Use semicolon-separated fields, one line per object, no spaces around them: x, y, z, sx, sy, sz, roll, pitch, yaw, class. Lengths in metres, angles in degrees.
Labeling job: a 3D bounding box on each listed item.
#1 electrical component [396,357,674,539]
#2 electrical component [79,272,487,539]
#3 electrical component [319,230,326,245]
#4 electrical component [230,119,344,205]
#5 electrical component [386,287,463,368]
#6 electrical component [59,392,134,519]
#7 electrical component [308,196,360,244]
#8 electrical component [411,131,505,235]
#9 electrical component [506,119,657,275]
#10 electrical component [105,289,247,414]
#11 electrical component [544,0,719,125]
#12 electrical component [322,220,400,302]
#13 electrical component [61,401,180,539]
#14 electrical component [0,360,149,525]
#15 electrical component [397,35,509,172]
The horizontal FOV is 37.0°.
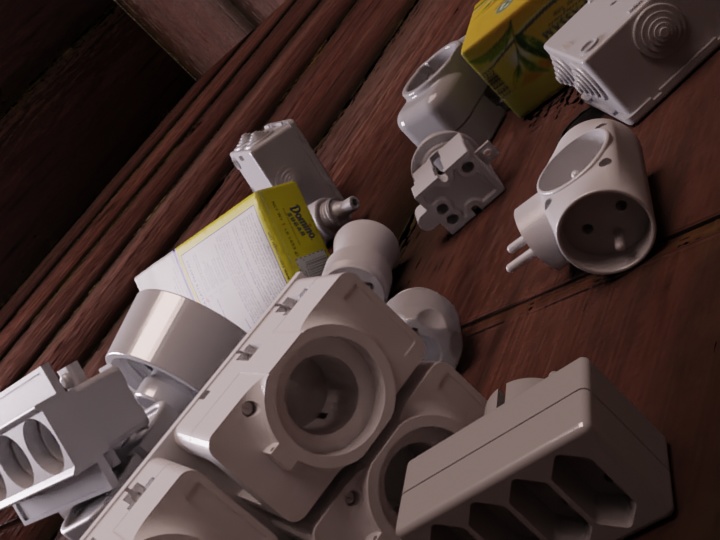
0.062;0.065;0.387;0.083;0.047;0.075;-37;19;28;electrical component
-0.033;0.103;0.424;0.186;0.105;0.060;-52;17;-19;electrical component
-0.054;-0.006;0.833;0.045;0.045;0.055;-33;21;37;electrical component
-0.066;-0.081;0.945;0.048;0.099;0.100;-36;14;-13;electrical component
0.030;0.029;0.553;0.043;0.043;0.062;-41;16;17;electrical component
-0.188;0.136;0.809;0.074;0.052;0.138;-34;21;35;electrical component
-0.024;-0.043;0.866;0.061;0.035;0.035;-27;25;41;electrical component
0.059;-0.060;0.689;0.066;0.048;0.055;-42;25;15;electrical component
0.100;-0.026;0.511;0.079;0.044;0.077;-38;19;27;electrical component
-0.116;0.068;0.712;0.108;0.108;0.060;-17;39;58;electrical component
0.160;-0.137;0.618;0.100;0.048;0.099;-43;17;8;electrical component
0.000;0.000;0.690;0.045;0.045;0.055;-36;20;29;electrical component
-0.129;0.136;0.656;0.054;0.059;0.095;-33;21;37;electrical component
-0.184;0.101;0.647;0.121;0.078;0.063;-28;2;45;electrical component
0.071;-0.127;0.788;0.054;0.059;0.095;-26;26;49;electrical component
